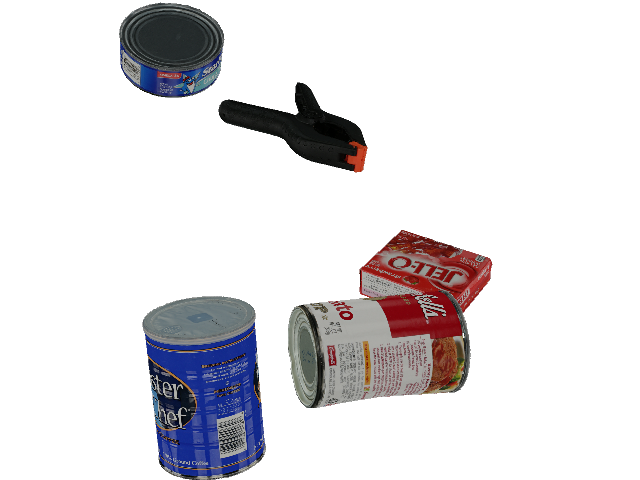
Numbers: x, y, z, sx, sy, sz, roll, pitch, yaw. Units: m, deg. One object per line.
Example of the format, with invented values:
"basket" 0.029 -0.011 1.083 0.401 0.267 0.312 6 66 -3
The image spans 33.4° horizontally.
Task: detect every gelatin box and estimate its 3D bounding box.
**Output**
"gelatin box" 0.088 0.030 0.897 0.089 0.030 0.073 19 38 27

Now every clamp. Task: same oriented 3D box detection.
"clamp" -0.024 -0.117 1.109 0.120 0.039 0.172 -19 37 -27

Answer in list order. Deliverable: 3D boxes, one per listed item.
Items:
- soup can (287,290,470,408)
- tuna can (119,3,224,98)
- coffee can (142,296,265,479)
"soup can" 0.036 0.070 0.691 0.102 0.068 0.069 -4 1 -17
"tuna can" -0.124 -0.158 0.887 0.086 0.086 0.034 0 -41 -11
"coffee can" -0.106 0.135 0.990 0.103 0.140 0.103 -3 18 1
